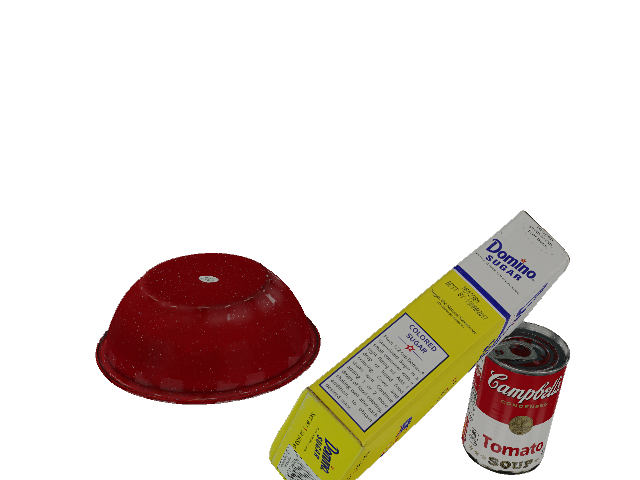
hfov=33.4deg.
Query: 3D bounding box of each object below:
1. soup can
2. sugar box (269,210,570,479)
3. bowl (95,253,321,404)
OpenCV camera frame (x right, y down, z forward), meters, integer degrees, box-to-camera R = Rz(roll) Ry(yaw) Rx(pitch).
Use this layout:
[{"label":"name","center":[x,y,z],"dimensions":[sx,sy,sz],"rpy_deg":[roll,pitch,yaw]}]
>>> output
[{"label":"soup can","center":[0.151,0.123,0.837],"dimensions":[0.068,0.102,0.068],"rpy_deg":[5,30,-3]},{"label":"sugar box","center":[0.055,0.063,0.568],"dimensions":[0.176,0.048,0.093],"rpy_deg":[-33,-18,-32]},{"label":"bowl","center":[-0.080,0.052,0.759],"dimensions":[0.162,0.055,0.162],"rpy_deg":[0,23,0]}]
